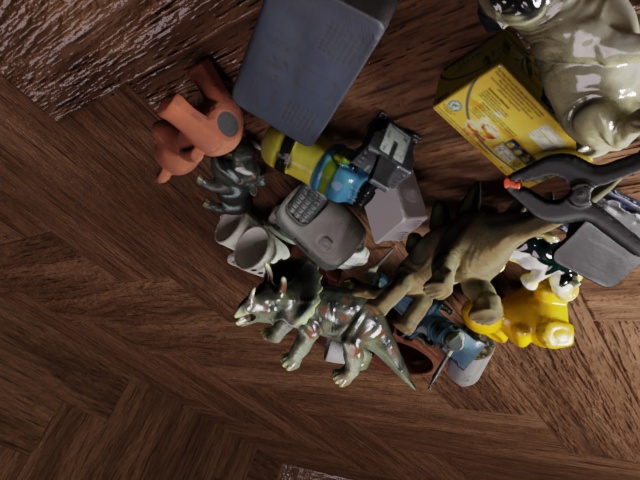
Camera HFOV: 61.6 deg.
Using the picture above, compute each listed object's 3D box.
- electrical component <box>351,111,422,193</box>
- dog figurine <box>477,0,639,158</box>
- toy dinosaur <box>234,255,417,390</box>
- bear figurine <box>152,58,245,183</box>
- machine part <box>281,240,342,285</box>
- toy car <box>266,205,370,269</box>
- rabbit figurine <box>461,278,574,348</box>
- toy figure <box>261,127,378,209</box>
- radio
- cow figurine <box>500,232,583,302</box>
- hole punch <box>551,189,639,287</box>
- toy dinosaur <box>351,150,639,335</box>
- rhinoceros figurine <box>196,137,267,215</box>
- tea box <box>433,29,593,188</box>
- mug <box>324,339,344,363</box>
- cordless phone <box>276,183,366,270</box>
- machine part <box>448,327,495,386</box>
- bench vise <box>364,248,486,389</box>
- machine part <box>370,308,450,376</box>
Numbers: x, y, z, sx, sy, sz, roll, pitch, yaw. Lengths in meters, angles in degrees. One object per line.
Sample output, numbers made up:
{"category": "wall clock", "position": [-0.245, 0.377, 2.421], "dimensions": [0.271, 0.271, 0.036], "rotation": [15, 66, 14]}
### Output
{"category": "electrical component", "position": [0.086, -0.106, 0.718], "dimensions": [0.075, 0.119, 0.048], "rotation": [28, 149, -14]}
{"category": "dog figurine", "position": [0.228, -0.177, 0.520], "dimensions": [0.191, 0.121, 0.172], "rotation": [21, 121, 10]}
{"category": "toy dinosaur", "position": [0.034, 0.146, 0.958], "dimensions": [0.405, 0.131, 0.192], "rotation": [17, 113, -21]}
{"category": "bear figurine", "position": [-0.206, -0.168, 0.813], "dimensions": [0.196, 0.120, 0.131], "rotation": [-4, 137, 45]}
{"category": "machine part", "position": [-0.038, 0.055, 1.109], "dimensions": [0.179, 0.056, 0.179], "rotation": [16, 150, 9]}
{"category": "toy car", "position": [-0.002, -0.003, 0.994], "dimensions": [0.202, 0.056, 0.073], "rotation": [29, 148, -11]}
{"category": "rabbit figurine", "position": [0.327, 0.125, 0.931], "dimensions": [0.173, 0.122, 0.162], "rotation": [0, 170, 0]}
{"category": "toy figure", "position": [-0.001, -0.111, 0.772], "dimensions": [0.180, 0.089, 0.082], "rotation": [35, 113, 13]}
{"category": "radio", "position": [-0.016, -0.224, 0.646], "dimensions": [0.131, 0.073, 0.229], "rotation": [28, 147, -8]}
{"category": "cow figurine", "position": [0.348, 0.030, 0.820], "dimensions": [0.167, 0.068, 0.098], "rotation": [28, 143, -12]}
{"category": "hole punch", "position": [0.380, -0.016, 0.723], "dimensions": [0.142, 0.092, 0.115], "rotation": [28, 127, -9]}
{"category": "toy dinosaur", "position": [0.205, 0.014, 0.751], "dimensions": [0.105, 0.198, 0.471], "rotation": [38, 146, -23]}
{"category": "rhinoceros figurine", "position": [-0.146, -0.103, 0.913], "dimensions": [0.112, 0.073, 0.190], "rotation": [23, 150, 1]}
{"category": "tea box", "position": [0.225, -0.144, 0.620], "dimensions": [0.169, 0.068, 0.098], "rotation": [37, 144, -23]}
{"category": "mug", "position": [0.068, 0.286, 1.380], "dimensions": [0.107, 0.081, 0.109], "rotation": [13, 146, -1]}
{"category": "cordless phone", "position": [0.026, -0.053, 0.867], "dimensions": [0.146, 0.089, 0.184], "rotation": [45, 133, 5]}
{"category": "machine part", "position": [0.326, 0.254, 1.168], "dimensions": [0.079, 0.079, 0.243], "rotation": [14, 148, 12]}
{"category": "bench vise", "position": [0.180, 0.136, 0.993], "dimensions": [0.240, 0.223, 0.129], "rotation": [39, 103, -2]}
{"category": "machine part", "position": [0.178, 0.226, 1.211], "dimensions": [0.202, 0.087, 0.200], "rotation": [-15, 134, 43]}
